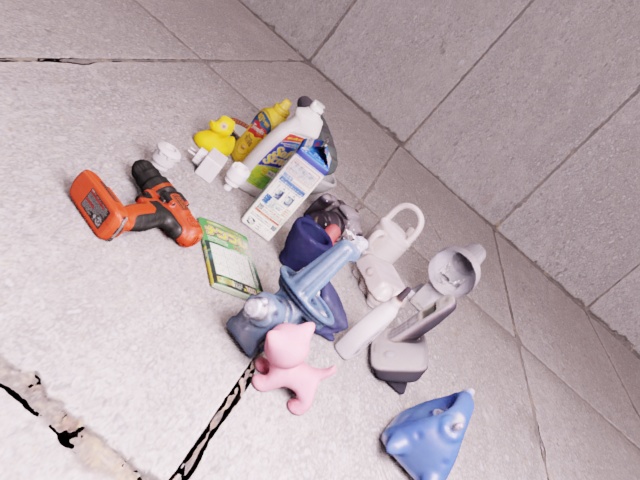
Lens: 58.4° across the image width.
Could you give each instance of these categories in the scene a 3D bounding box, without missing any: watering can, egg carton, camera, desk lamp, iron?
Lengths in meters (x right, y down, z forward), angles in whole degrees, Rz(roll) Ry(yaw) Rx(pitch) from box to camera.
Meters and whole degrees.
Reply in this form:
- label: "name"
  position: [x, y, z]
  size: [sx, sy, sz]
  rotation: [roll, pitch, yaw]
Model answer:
- label: "watering can"
  position: [0.179, -0.011, 1.414]
  size: [0.101, 0.194, 0.173]
  rotation: [44, 21, 4]
- label: "egg carton"
  position: [0.135, 0.097, 1.304]
  size: [0.108, 0.069, 0.150]
  rotation: [25, 27, -37]
- label: "camera"
  position: [0.024, -0.050, 1.350]
  size: [0.143, 0.100, 0.137]
  rotation: [52, 23, 25]
- label: "desk lamp"
  position: [0.319, 0.096, 1.426]
  size: [0.118, 0.213, 0.204]
  rotation: [47, 22, 12]
- label: "iron"
  position: [0.203, 0.298, 0.941]
  size: [0.118, 0.141, 0.259]
  rotation: [46, 22, 11]

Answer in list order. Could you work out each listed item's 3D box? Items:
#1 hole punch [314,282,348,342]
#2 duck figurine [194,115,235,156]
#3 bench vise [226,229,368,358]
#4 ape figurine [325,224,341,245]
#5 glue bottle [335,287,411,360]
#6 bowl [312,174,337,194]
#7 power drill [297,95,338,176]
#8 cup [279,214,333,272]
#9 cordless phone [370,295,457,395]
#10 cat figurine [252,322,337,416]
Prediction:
- label: "hole punch"
  position: [0.009, 0.111, 1.033]
  size: [0.101, 0.091, 0.108]
  rotation: [29, 25, -31]
- label: "duck figurine"
  position: [-0.226, -0.242, 1.306]
  size: [0.077, 0.086, 0.105]
  rotation: [52, 23, 25]
- label: "bench vise"
  position: [-0.020, 0.084, 0.857]
  size: [0.121, 0.219, 0.208]
  rotation: [43, 21, 2]
- label: "ape figurine"
  position: [0.011, 0.004, 1.237]
  size: [0.077, 0.092, 0.076]
  rotation: [51, 23, 22]
- label: "glue bottle"
  position: [0.102, 0.143, 1.018]
  size: [0.037, 0.173, 0.078]
  rotation: [49, 22, 18]
- label: "bowl"
  position: [-0.040, -0.177, 1.516]
  size: [0.168, 0.074, 0.167]
  rotation: [36, 22, -17]
- label: "power drill"
  position: [-0.052, -0.211, 1.376]
  size: [0.076, 0.208, 0.229]
  rotation: [18, 32, -47]
- label: "cup"
  position: [-0.039, 0.008, 1.140]
  size: [0.092, 0.095, 0.117]
  rotation: [29, 25, -30]
- label: "cordless phone"
  position: [0.181, 0.181, 1.065]
  size: [0.094, 0.185, 0.147]
  rotation: [38, 22, -11]
- label: "cat figurine"
  position: [-0.036, 0.169, 0.808]
  size: [0.128, 0.117, 0.067]
  rotation: [36, 22, -16]
